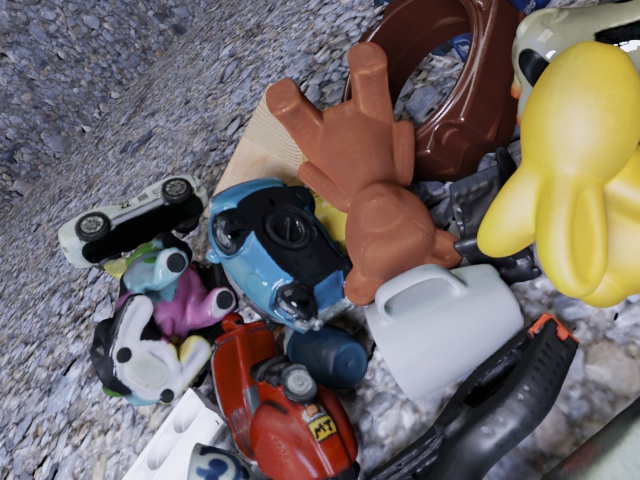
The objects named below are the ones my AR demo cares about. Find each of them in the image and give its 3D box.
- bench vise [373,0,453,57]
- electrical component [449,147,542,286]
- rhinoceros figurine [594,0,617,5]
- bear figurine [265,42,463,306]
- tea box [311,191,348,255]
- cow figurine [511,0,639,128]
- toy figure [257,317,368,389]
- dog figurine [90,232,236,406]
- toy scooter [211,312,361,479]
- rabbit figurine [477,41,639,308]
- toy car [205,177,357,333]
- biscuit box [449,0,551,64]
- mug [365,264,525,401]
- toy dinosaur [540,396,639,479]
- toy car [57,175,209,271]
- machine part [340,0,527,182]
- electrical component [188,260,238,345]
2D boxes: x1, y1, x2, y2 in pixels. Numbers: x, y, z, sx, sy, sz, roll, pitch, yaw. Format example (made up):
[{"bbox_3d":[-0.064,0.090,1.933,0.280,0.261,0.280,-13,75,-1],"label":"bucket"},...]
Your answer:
[{"bbox_3d":[0.086,-0.349,0.718,0.223,0.241,0.129,95,-161,-75],"label":"bench vise"},{"bbox_3d":[0.148,-0.026,0.462,0.048,0.074,0.119,-24,44,31],"label":"electrical component"},{"bbox_3d":[0.315,-0.249,0.510,0.112,0.073,0.190,5,59,49],"label":"rhinoceros figurine"},{"bbox_3d":[0.038,-0.054,0.471,0.120,0.131,0.196,-21,52,9],"label":"bear figurine"},{"bbox_3d":[-0.001,-0.002,0.612,0.170,0.068,0.098,-20,41,34],"label":"tea box"},{"bbox_3d":[0.256,-0.161,0.428,0.195,0.127,0.085,-1,53,19],"label":"cow figurine"},{"bbox_3d":[-0.018,0.105,0.526,0.155,0.064,0.057,5,96,56],"label":"toy figure"},{"bbox_3d":[-0.201,0.076,0.622,0.219,0.108,0.191,3,60,55],"label":"dog figurine"},{"bbox_3d":[-0.040,0.128,0.446,0.075,0.135,0.184,-17,7,-30],"label":"toy scooter"},{"bbox_3d":[0.178,-0.042,0.358,0.162,0.173,0.122,-45,37,-5],"label":"rabbit figurine"},{"bbox_3d":[-0.040,0.024,0.521,0.109,0.162,0.103,-28,-18,-38],"label":"toy car"},{"bbox_3d":[0.243,-0.307,0.662,0.202,0.062,0.059,-50,34,-5],"label":"biscuit box"},{"bbox_3d":[0.094,0.057,0.415,0.107,0.109,0.081,-28,31,6],"label":"mug"},{"bbox_3d":[0.098,0.214,0.238,0.192,0.131,0.405,-8,43,44],"label":"toy dinosaur"},{"bbox_3d":[-0.243,-0.026,0.721,0.202,0.073,0.056,-28,53,-22],"label":"toy car"},{"bbox_3d":[0.116,-0.169,0.589,0.201,0.087,0.201,10,80,53],"label":"machine part"},{"bbox_3d":[-0.170,0.094,0.712,0.134,0.058,0.115,-42,35,9],"label":"electrical component"}]
